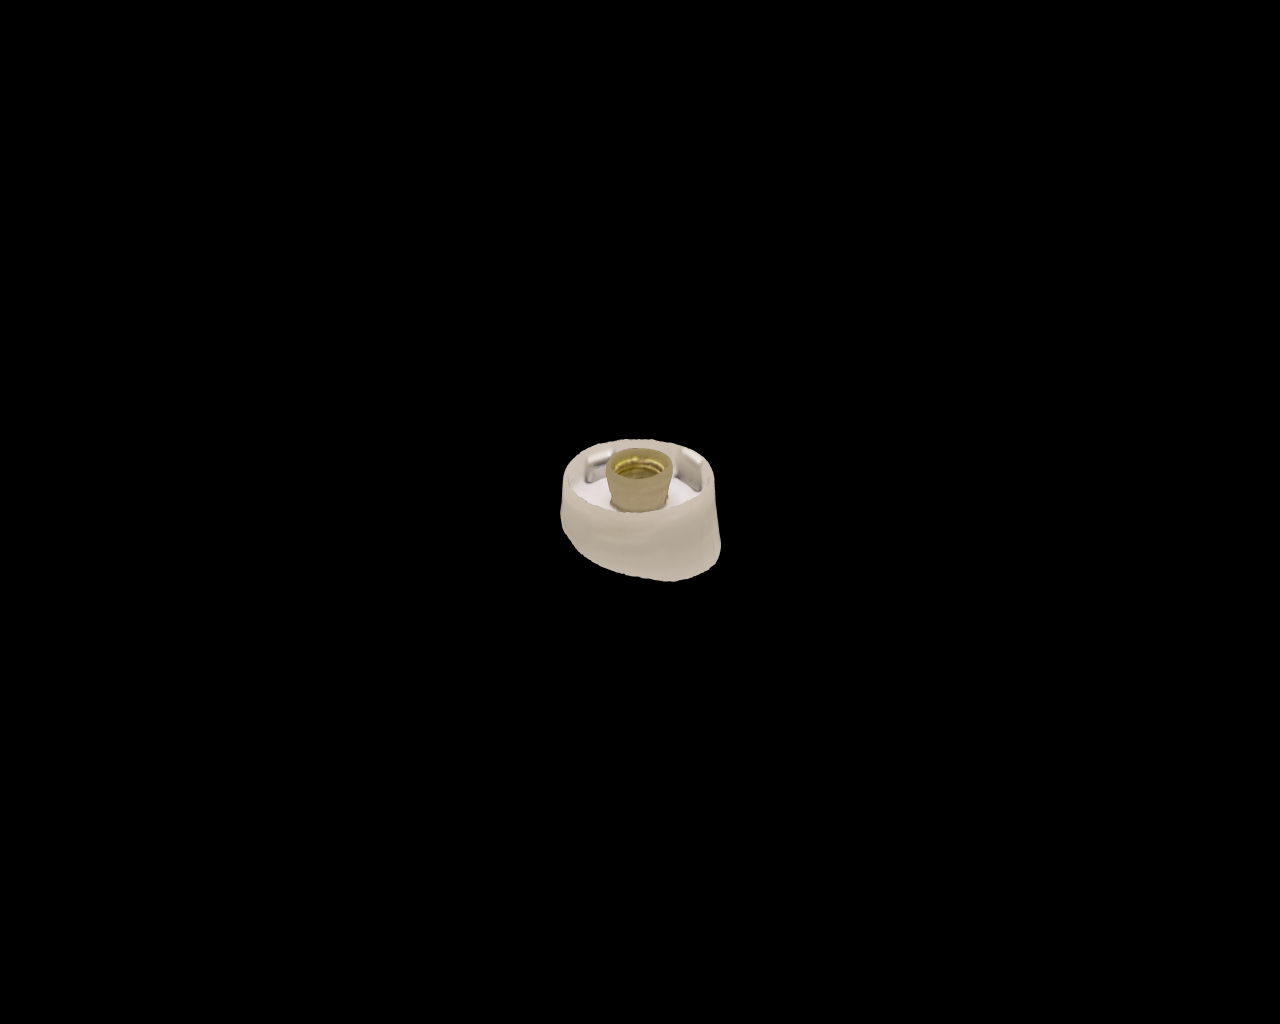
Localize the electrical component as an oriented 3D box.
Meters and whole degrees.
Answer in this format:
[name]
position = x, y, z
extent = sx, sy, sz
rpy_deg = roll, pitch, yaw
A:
[electrical component]
position = 0.001, -0.003, 0.650
extent = 0.099, 0.064, 0.099
rpy_deg = 0, 31, 0
